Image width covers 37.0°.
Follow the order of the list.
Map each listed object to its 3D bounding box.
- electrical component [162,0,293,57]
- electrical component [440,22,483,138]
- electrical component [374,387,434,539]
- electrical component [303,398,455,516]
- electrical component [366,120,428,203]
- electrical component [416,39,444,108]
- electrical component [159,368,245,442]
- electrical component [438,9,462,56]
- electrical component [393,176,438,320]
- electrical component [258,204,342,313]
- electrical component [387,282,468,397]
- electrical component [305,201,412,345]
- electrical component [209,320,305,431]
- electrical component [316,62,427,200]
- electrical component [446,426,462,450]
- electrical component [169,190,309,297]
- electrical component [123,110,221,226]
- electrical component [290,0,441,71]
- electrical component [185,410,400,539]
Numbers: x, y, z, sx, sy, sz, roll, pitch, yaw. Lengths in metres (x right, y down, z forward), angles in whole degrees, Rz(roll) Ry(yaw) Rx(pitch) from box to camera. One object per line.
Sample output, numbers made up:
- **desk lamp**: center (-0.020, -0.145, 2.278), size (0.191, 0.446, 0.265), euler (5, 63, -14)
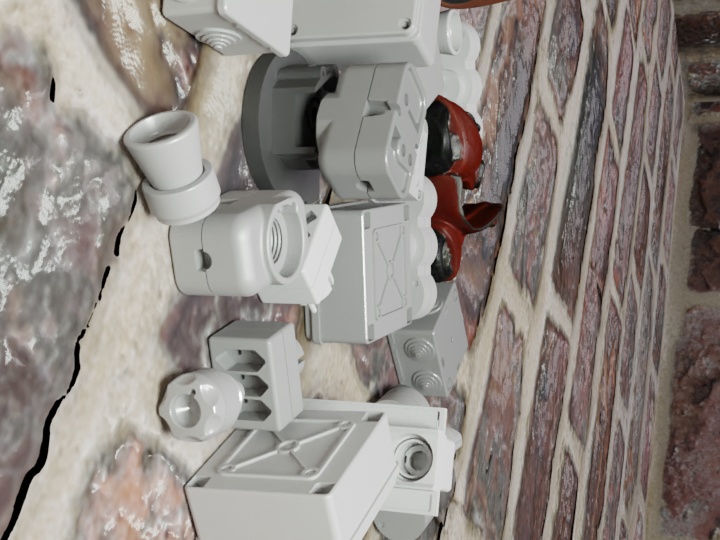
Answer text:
- **electrical component**: center (-0.083, -0.191, 0.691), size (0.100, 0.048, 0.099), euler (19, 73, -66)
- **electrical component**: center (0.091, -0.187, 1.104), size (0.074, 0.052, 0.138), euler (-23, 112, -66)
- **electrical component**: center (0.032, 0.182, 0.974), size (0.074, 0.052, 0.138), euler (-31, 119, -64)
- **electrical component**: center (0.007, 0.143, 0.825), size (0.063, 0.121, 0.078), euler (38, 56, -66)
- **electrical component**: center (0.011, -0.107, 0.908), size (0.113, 0.057, 0.078), euler (31, 62, -64)
- **electrical component**: center (0.036, -0.191, 0.977), size (0.099, 0.048, 0.099), euler (-55, 140, -53)
- **electrical component**: center (-0.095, 0.083, 0.679), size (0.062, 0.043, 0.043), euler (-13, 102, -68)
- **electrical component**: center (0.066, -0.228, 1.041), size (0.045, 0.055, 0.045), euler (1, 90, -67)
- **electrical component**: center (0.034, -0.021, 0.974), size (0.074, 0.052, 0.138), euler (-4, 95, -67)
- **electrical component**: center (-0.043, 0.000, 0.798), size (0.076, 0.047, 0.065), euler (68, 31, -46)
- **electrical component**: center (0.070, 0.068, 1.066), size (0.099, 0.048, 0.099), euler (-61, 145, -49)
- **electrical component**: center (0.000, 0.000, 0.887), size (0.109, 0.056, 0.108), euler (-17, 106, -66)
- **electrical component**: center (-0.063, 0.066, 0.749), size (0.077, 0.047, 0.065), euler (-36, 124, -62)
- **electrical component**: center (0.007, -0.099, 0.769), size (0.053, 0.059, 0.095), euler (58, 39, -54)
- **electrical component**: center (0.074, 0.177, 1.086), size (0.081, 0.043, 0.043), euler (-8, 98, -67)
- **electrical component**: center (-0.074, -0.019, 0.705), size (0.095, 0.059, 0.053), euler (-37, 124, -62)
- **electrical component**: center (-0.110, -0.060, 0.636), size (0.045, 0.045, 0.055), euler (-62, 146, -48)
- **electrical component**: center (0.005, -0.213, 0.826), size (0.056, 0.109, 0.108), euler (41, 53, -65)
- **electrical component**: center (-0.043, 0.142, 0.721), size (0.108, 0.109, 0.056), euler (-47, 130, -58)
